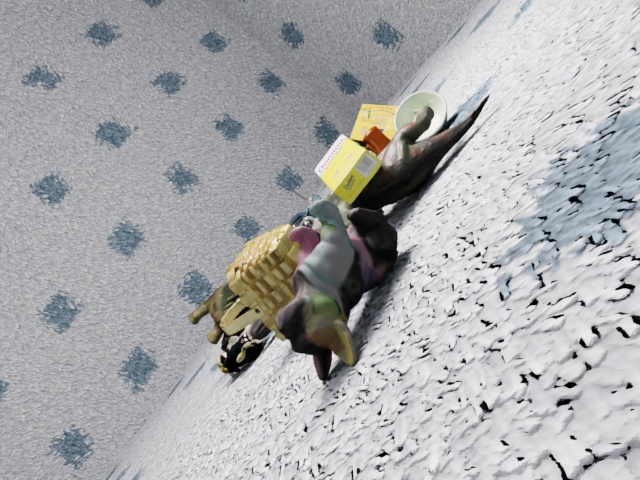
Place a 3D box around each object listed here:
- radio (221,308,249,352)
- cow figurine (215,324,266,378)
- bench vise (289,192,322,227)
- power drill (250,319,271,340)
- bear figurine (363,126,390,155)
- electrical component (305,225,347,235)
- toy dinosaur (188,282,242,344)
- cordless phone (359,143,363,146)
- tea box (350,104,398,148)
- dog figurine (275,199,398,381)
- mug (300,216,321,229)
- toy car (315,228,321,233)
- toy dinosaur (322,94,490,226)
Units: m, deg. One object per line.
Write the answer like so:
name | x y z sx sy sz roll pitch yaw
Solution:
radio | -0.198 0.237 1.438 0.131 0.073 0.229 -51 6 -3
cow figurine | -0.194 0.273 1.269 0.167 0.068 0.098 -49 12 25
bench vise | -0.024 -0.067 1.628 0.240 0.129 0.223 104 -169 -61
power drill | -0.100 0.123 1.288 0.232 0.086 0.207 -49 11 -5
bear figurine | 0.103 -0.135 1.208 0.196 0.132 0.120 -45 -11 8
electrical component | 0.026 0.005 0.976 0.047 0.119 0.075 -47 5 37
toy dinosaur | -0.250 0.168 1.428 0.198 0.105 0.471 -47 12 3
cordless phone | 0.075 -0.183 1.424 0.089 0.146 0.184 -54 23 -11
tea box | 0.164 -0.269 1.304 0.170 0.068 0.098 18 88 46
dog figurine | 0.030 0.070 0.712 0.108 0.191 0.219 -40 47 48
mug | -0.003 -0.004 1.322 0.081 0.109 0.107 -79 14 -61
toy car | -0.006 -0.002 1.227 0.202 0.056 0.073 -9 17 45
toy dinosaur | 0.130 -0.115 0.987 0.405 0.131 0.192 -35 29 53
